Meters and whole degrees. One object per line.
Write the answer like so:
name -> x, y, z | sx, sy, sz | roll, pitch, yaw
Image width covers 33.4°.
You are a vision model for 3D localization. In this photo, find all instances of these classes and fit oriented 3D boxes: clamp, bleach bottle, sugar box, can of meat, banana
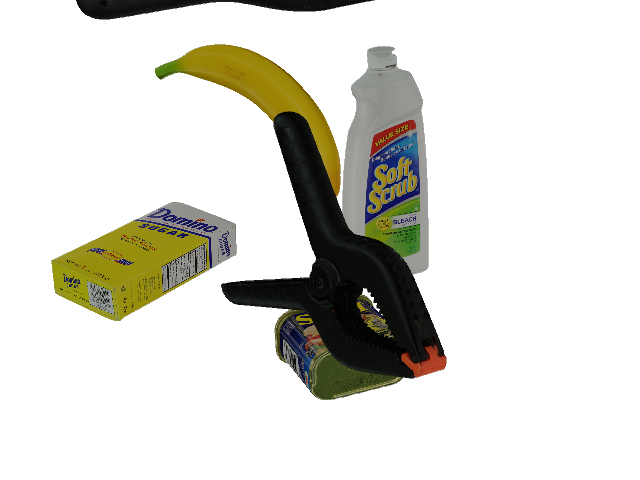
clamp -> -0.046, -0.146, 0.578 | 0.171, 0.039, 0.120 | 6, 41, 12
bleach bottle -> 0.065, -0.083, 1.160 | 0.102, 0.251, 0.068 | -10, 23, -12
clamp -> 0.011, 0.016, 0.744 | 0.036, 0.165, 0.210 | -11, 34, -41
sugar box -> -0.177, 0.017, 1.095 | 0.093, 0.048, 0.175 | 20, 36, 31
can of meat -> 0.020, 0.098, 0.979 | 0.102, 0.057, 0.084 | -12, 26, -20
banana -> -0.046, -0.112, 0.893 | 0.198, 0.069, 0.037 | 36, 0, 19
